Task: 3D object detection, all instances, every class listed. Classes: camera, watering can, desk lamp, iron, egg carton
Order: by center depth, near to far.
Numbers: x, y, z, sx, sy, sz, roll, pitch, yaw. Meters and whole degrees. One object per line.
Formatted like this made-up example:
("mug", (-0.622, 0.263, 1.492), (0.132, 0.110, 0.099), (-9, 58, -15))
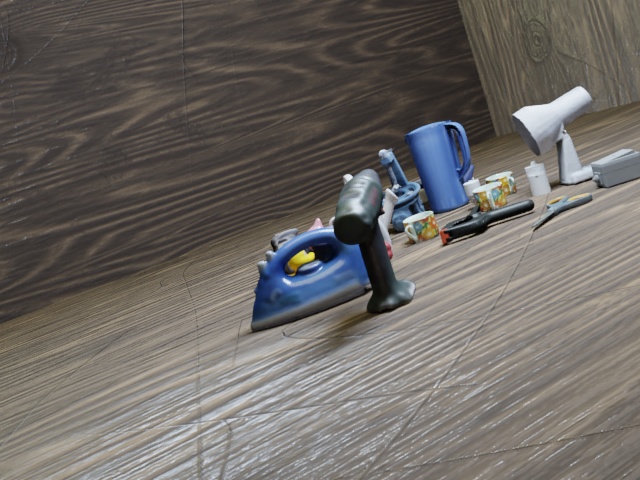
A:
("iron", (-0.025, 0.054, 1.036), (0.258, 0.141, 0.118), (-21, 8, -14))
("desk lamp", (0.586, -0.243, 1.369), (0.203, 0.213, 0.118), (-18, 8, 9))
("watering can", (0.105, -0.070, 1.395), (0.173, 0.194, 0.100), (-22, 9, -23))
("camera", (-0.053, 0.016, 1.521), (0.137, 0.101, 0.143), (-21, 8, -13))
("egg carton", (0.267, -0.107, 1.730), (0.150, 0.069, 0.107), (-20, 8, -5))

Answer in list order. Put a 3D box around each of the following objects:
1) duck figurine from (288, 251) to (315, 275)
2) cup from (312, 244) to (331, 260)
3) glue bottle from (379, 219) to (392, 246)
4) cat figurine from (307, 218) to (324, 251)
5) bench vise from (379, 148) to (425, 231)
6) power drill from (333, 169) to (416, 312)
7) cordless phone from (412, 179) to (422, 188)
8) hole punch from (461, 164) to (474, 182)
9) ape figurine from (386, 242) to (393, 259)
("duck figurine", (-0.045, 0.064, 1.225), (0.105, 0.086, 0.077), (-24, 9, -32))
("cup", (0.047, 0.031, 1.193), (0.118, 0.095, 0.091), (-25, 10, -35))
("glue bottle", (0.103, -0.044, 1.293), (0.078, 0.173, 0.037), (-18, 8, 5))
("cat figurine", (0.013, 0.005, 1.378), (0.067, 0.118, 0.127), (-26, 10, -39))
("bench vise", (0.208, -0.144, 1.568), (0.121, 0.220, 0.207), (-18, 8, 7))
("power drill", (0.084, -0.002, 0.911), (0.075, 0.208, 0.230), (-17, 8, 17))
("cordless phone", (0.350, -0.217, 1.874), (0.147, 0.185, 0.094), (-19, 8, 1))
("hole punch", (0.426, -0.179, 1.769), (0.101, 0.091, 0.108), (-26, 10, -41))
("ape figurine", (0.106, 0.016, 1.173), (0.077, 0.092, 0.076), (-17, 8, 17))
